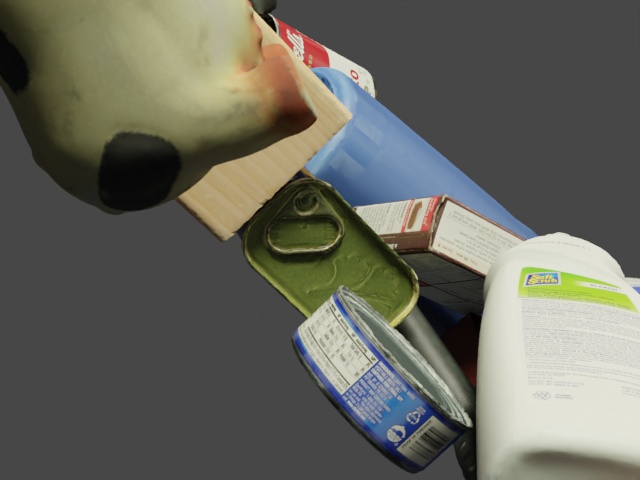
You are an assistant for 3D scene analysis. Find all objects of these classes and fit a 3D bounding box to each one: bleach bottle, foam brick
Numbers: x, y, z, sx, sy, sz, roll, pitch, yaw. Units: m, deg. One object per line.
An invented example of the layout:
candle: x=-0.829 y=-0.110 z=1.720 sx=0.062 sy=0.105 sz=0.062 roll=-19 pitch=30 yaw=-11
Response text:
bleach bottle: x=0.126 y=0.056 z=0.505 sx=0.102 sy=0.068 sz=0.250 roll=11 pitch=23 yaw=6
foam brick: x=0.113 y=0.092 z=0.696 sx=0.078 sy=0.051 sz=0.053 roll=24 pitch=33 yaw=-36

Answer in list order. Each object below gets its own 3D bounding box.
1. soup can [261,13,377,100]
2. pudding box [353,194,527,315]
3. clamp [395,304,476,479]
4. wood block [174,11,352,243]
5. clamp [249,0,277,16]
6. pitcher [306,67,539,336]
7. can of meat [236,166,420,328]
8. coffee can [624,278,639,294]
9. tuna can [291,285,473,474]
soup can: x=-0.016 y=-0.115 z=0.787 sx=0.102 sy=0.068 sz=0.069 roll=22 pitch=19 yaw=-38
pudding box: x=0.084 y=0.012 z=0.653 sx=0.113 sy=0.039 sz=0.090 roll=24 pitch=-17 yaw=-30
clamp: x=0.100 y=0.126 z=0.559 sx=0.164 sy=0.036 sz=0.210 roll=51 pitch=5 yaw=-28
wood block: x=-0.092 y=-0.108 z=0.512 sx=0.206 sy=0.091 sz=0.090 roll=44 pitch=5 yaw=-21
clamp: x=-0.120 y=-0.142 z=0.594 sx=0.171 sy=0.120 sz=0.039 roll=35 pitch=34 yaw=-7
pitcher: x=0.051 y=-0.005 z=0.761 sx=0.242 sy=0.145 sz=0.149 roll=38 pitch=-4 yaw=-37
can of meat: x=-0.004 y=0.001 z=0.581 sx=0.102 sy=0.057 sz=0.084 roll=45 pitch=3 yaw=-25
coffee can: x=0.180 y=0.107 z=0.604 sx=0.102 sy=0.103 sz=0.140 roll=42 pitch=27 yaw=-40
tuna can: x=0.027 y=0.062 z=0.478 sx=0.086 sy=0.034 sz=0.086 roll=46 pitch=5 yaw=-6
